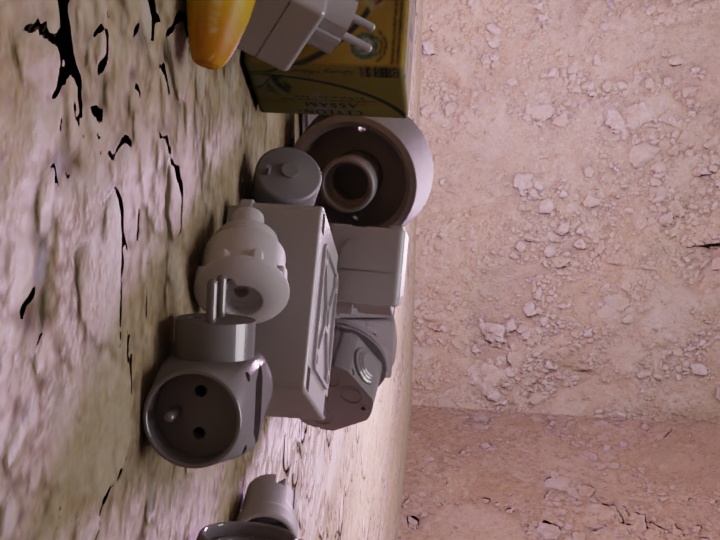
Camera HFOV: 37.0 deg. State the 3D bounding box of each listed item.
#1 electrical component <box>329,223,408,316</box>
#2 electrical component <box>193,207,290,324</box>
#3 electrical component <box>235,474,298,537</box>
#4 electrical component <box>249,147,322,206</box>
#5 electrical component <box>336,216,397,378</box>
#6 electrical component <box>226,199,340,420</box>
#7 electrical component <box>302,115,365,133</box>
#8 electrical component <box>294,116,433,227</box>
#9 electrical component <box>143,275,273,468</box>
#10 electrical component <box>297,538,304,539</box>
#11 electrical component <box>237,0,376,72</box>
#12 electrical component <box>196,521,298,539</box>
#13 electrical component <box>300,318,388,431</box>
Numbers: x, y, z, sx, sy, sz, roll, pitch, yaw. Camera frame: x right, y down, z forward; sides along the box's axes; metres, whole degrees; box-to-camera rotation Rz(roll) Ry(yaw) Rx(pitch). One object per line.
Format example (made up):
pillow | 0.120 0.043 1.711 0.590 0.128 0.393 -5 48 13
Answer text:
electrical component | 0.000 0.000 0.750 0.096 0.062 0.061 16 79 -86
electrical component | -0.059 -0.006 0.553 0.062 0.048 0.048 -92 180 -46
electrical component | -0.059 0.157 0.685 0.046 0.040 0.040 -88 179 -66
electrical component | -0.049 -0.042 0.665 0.078 0.040 0.040 113 -15 -58
electrical component | -0.004 0.009 0.904 0.089 0.062 0.150 -153 -115 -72
electrical component | -0.047 0.027 0.633 0.108 0.056 0.108 76 18 -73
electrical component | -0.014 -0.138 0.857 0.061 0.062 0.096 -78 170 -58
electrical component | -0.003 -0.069 0.799 0.060 0.108 0.108 -53 146 -69
electrical component | -0.067 0.042 0.493 0.077 0.043 0.079 -43 137 -83
electrical component | -0.050 0.206 0.700 0.078 0.057 0.058 -70 163 -72
electrical component | -0.026 -0.143 0.586 0.047 0.077 0.065 -47 -154 44
electrical component | -0.061 0.167 0.564 0.078 0.058 0.057 -10 106 -84
electrical component | -0.021 0.080 0.822 0.051 0.080 0.080 -73 166 -48
